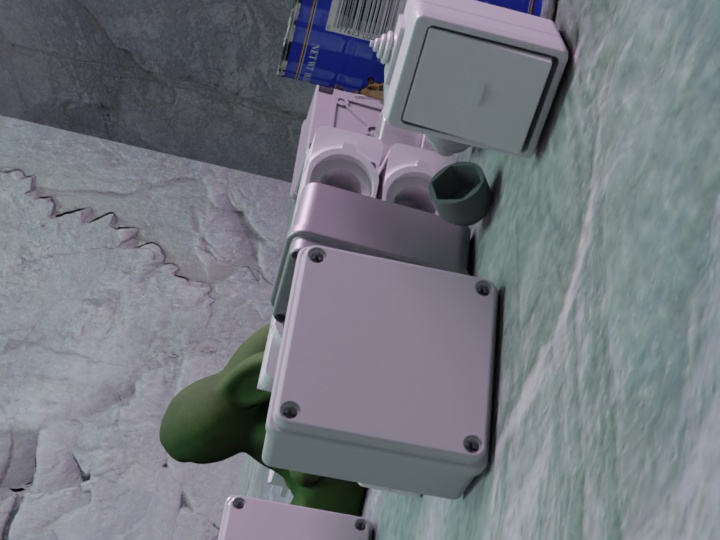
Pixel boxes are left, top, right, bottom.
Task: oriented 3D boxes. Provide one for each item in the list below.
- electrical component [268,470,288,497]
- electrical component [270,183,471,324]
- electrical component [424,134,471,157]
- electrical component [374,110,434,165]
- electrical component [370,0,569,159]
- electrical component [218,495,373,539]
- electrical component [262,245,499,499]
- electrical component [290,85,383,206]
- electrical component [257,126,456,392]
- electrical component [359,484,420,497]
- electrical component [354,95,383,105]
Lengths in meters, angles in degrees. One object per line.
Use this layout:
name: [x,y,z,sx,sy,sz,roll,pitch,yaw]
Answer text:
electrical component: [-0.049,0.155,1.067,0.121,0.063,0.078,-84,9,-45]
electrical component: [0.007,0.003,0.670,0.078,0.113,0.057,109,174,-46]
electrical component: [0.061,-0.097,0.707,0.062,0.048,0.048,101,179,-66]
electrical component: [0.040,-0.097,0.828,0.045,0.055,0.045,-167,90,-83]
electrical component: [0.052,-0.102,0.556,0.061,0.096,0.061,-89,13,-60]
electrical component: [-0.052,0.226,0.763,0.056,0.109,0.108,107,173,-52]
electrical component: [0.011,0.052,0.557,0.056,0.109,0.108,108,172,-57]
electrical component: [0.004,-0.093,0.891,0.108,0.109,0.056,-85,13,-49]
electrical component: [0.000,0.000,0.762,0.060,0.105,0.186,122,159,-71]
electrical component: [0.000,0.108,0.677,0.066,0.077,0.047,167,116,-83]
electrical component: [0.047,-0.183,0.860,0.063,0.079,0.121,63,-145,-70]
